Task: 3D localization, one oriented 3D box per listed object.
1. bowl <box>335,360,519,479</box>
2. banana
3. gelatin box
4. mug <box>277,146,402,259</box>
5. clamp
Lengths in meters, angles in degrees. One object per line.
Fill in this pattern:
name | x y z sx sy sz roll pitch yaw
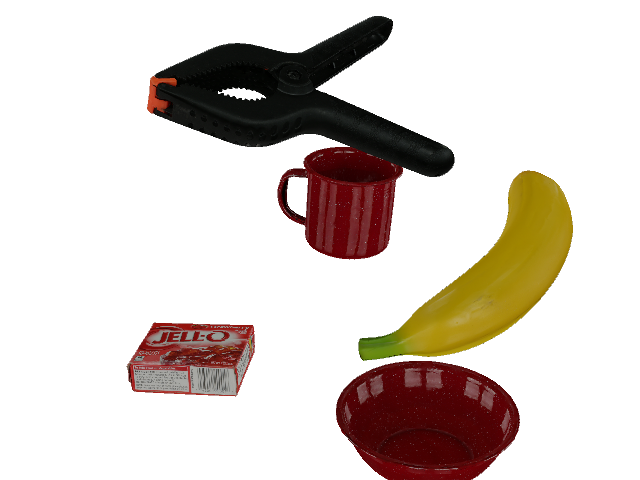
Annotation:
bowl | 0.094 0.173 0.952 0.162 0.055 0.162 -1 27 0
banana | 0.098 0.009 0.582 0.070 0.037 0.197 15 36 32
gelatin box | -0.104 0.095 0.868 0.089 0.030 0.073 1 22 8
mug | 0.016 -0.036 1.011 0.117 0.081 0.093 8 26 7
clamp | -0.014 -0.098 0.754 0.209 0.165 0.036 -9 -40 -22
